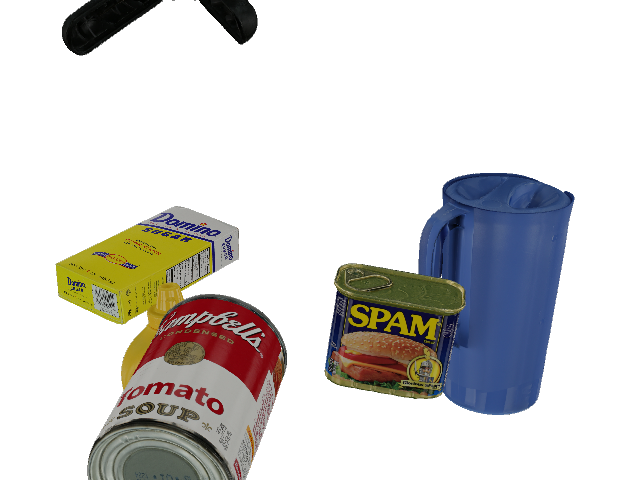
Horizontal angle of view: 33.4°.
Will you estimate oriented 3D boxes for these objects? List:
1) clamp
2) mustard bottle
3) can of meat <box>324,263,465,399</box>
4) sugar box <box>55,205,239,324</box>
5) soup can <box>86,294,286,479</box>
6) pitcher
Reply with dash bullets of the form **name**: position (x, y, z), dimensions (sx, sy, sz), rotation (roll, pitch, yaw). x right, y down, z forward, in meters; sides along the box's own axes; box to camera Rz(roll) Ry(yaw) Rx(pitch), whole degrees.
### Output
- **clamp**: position (-0.082, -0.172, 0.689), dimensions (0.120, 0.171, 0.039), rotation (8, -43, 12)
- **mustard bottle**: position (-0.123, 0.128, 0.930), dimensions (0.096, 0.192, 0.058), rotation (-8, 19, -15)
- **can of meat**: position (0.056, 0.073, 0.840), dimensions (0.102, 0.084, 0.057), rotation (10, 23, 4)
- **sugar box**: position (-0.174, 0.021, 1.098), dimensions (0.093, 0.048, 0.175), rotation (20, 35, 30)
- **soup can**: position (-0.059, 0.080, 0.495), dimensions (0.068, 0.068, 0.102), rotation (0, 29, 12)
- **pitcher**: position (0.179, 0.059, 1.125), dimensions (0.149, 0.243, 0.145), rotation (5, 21, 9)
